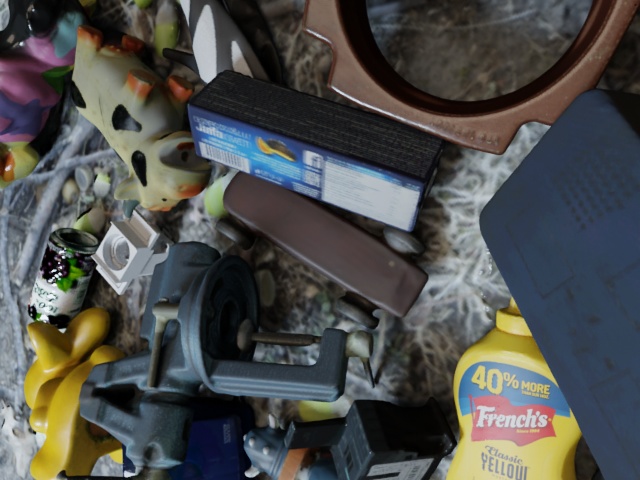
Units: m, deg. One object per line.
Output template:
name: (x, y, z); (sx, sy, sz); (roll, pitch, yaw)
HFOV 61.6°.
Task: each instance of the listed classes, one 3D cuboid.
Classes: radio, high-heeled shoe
radio: (0.191, 0.037, 0.307); (0.131, 0.073, 0.230); (-58, 40, 47)
high-heeled shoe: (-0.080, -0.249, 0.478); (0.145, 0.086, 0.248); (20, 109, 27)

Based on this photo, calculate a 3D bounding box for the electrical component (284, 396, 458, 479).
electrical component: (0.037, 0.161, 0.418); (0.048, 0.119, 0.074); (-112, 34, -48)

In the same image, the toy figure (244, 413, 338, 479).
toy figure: (-0.001, 0.212, 0.478); (0.155, 0.064, 0.057); (20, 139, 28)

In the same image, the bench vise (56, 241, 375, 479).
bench vise: (-0.077, 0.105, 0.454); (0.241, 0.128, 0.224); (0, 56, 16)

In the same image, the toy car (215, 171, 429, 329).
toy car: (-0.001, -0.001, 0.470); (0.202, 0.053, 0.089); (30, 84, 20)

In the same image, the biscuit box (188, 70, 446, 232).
biscuit box: (-0.006, -0.076, 0.437); (0.203, 0.063, 0.059); (21, 144, 14)

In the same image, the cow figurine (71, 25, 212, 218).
cow figurine: (-0.177, -0.108, 0.527); (0.195, 0.085, 0.127); (43, 123, 24)

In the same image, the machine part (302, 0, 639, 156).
machine part: (0.104, -0.176, 0.365); (0.202, 0.087, 0.200); (23, 115, 8)

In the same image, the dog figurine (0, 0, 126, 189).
dog figurine: (-0.312, -0.173, 0.588); (0.219, 0.191, 0.108); (-36, 72, -13)

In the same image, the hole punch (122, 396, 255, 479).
hole punch: (-0.126, 0.217, 0.523); (0.116, 0.092, 0.142); (-2, 88, 22)

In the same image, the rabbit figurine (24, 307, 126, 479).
rabbit figurine: (-0.269, 0.159, 0.575); (0.173, 0.122, 0.162); (1, 101, 44)

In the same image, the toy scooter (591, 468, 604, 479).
toy scooter: (0.277, 0.161, 0.337); (0.135, 0.075, 0.184); (43, 104, 16)
